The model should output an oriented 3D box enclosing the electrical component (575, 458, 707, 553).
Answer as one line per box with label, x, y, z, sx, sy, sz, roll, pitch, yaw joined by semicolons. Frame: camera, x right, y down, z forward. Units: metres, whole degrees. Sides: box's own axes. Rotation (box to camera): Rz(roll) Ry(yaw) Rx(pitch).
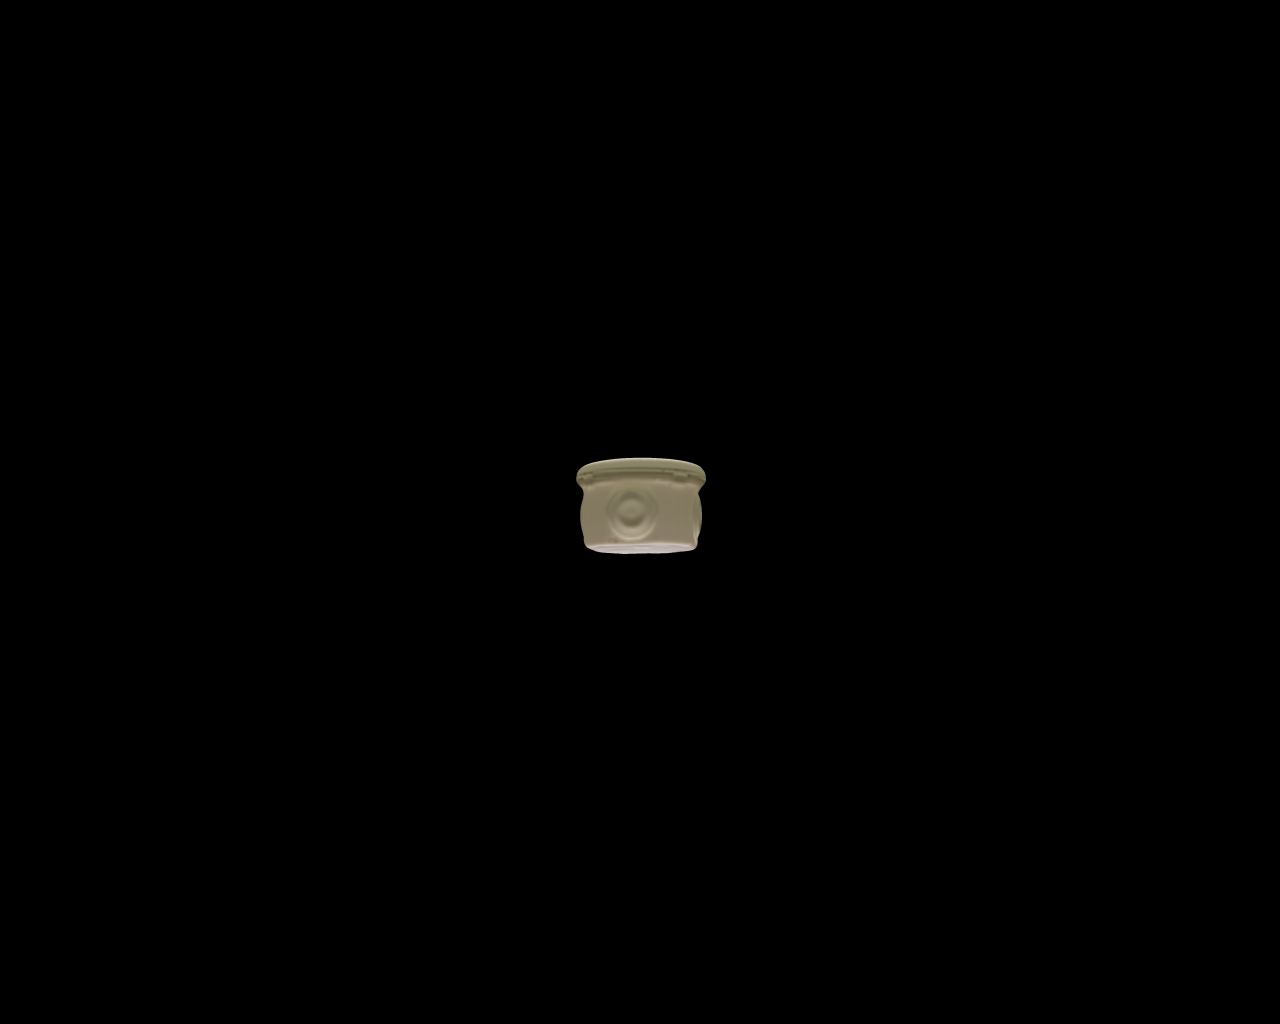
electrical component;0.001;-0.003;0.650;0.080;0.051;0.080;0;-7;0
